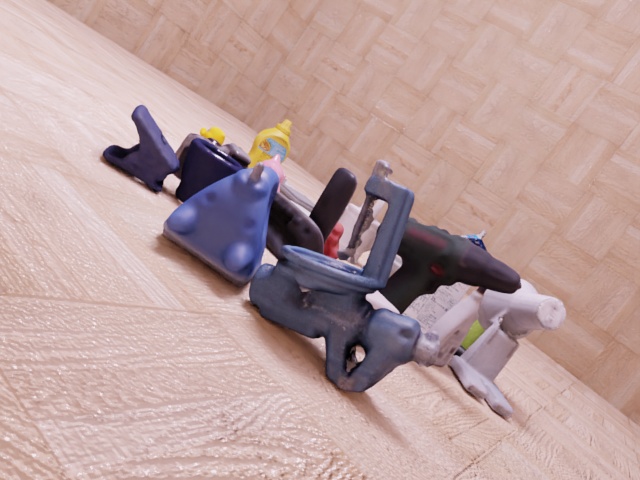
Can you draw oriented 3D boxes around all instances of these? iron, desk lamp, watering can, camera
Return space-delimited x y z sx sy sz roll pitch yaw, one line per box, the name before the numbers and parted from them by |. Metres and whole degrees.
iron | -0.095 -0.039 0.729 0.118 0.141 0.258 35 8 -2
desk lamp | 0.337 0.175 1.029 0.118 0.213 0.203 35 8 -8
watering can | 0.108 -0.043 1.407 0.173 0.194 0.100 30 10 -36
camera | -0.176 -0.123 1.021 0.144 0.100 0.136 31 9 -33

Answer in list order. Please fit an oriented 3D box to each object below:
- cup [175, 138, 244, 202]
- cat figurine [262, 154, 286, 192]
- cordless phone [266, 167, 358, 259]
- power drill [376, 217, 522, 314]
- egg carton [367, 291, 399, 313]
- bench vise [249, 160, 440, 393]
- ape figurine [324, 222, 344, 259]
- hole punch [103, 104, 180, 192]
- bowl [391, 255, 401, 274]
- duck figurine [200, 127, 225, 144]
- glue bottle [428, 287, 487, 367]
cup | -0.182 -0.099 0.881 0.092 0.095 0.117 29 10 -38
cat figurine | -0.114 -0.138 1.306 0.067 0.117 0.128 38 8 17
cordless phone | -0.020 -0.056 0.979 0.147 0.185 0.094 41 9 33
power drill | 0.159 0.075 0.887 0.229 0.208 0.076 39 9 24
egg carton | 0.043 0.093 0.798 0.151 0.069 0.107 28 11 -44
bench vise | 0.054 0.038 0.625 0.207 0.219 0.121 36 8 -1
ape figurine | 0.010 0.004 1.094 0.077 0.092 0.076 39 8 20
hole punch | -0.246 -0.136 0.835 0.101 0.091 0.108 33 8 -20
bowl | 0.196 0.097 1.393 0.167 0.074 0.167 35 8 -5
duck figurine | -0.247 -0.214 1.305 0.104 0.086 0.078 39 9 22
glue bottle | 0.236 0.137 0.975 0.078 0.173 0.037 27 12 -48
